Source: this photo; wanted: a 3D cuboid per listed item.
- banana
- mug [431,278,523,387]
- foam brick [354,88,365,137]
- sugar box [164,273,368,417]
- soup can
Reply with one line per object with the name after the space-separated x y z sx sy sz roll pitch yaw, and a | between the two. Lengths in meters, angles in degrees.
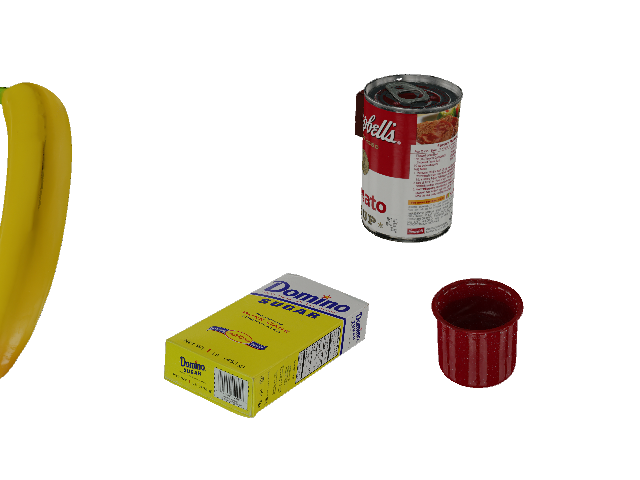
-0.171 -0.020 0.620 0.037 0.198 0.070 14 -33 -32 | banana
0.169 0.092 1.119 0.093 0.081 0.117 14 38 27 | mug
0.084 -0.140 1.202 0.078 0.053 0.051 23 37 33 | foam brick
-0.043 0.085 0.921 0.093 0.048 0.175 20 30 27 | sugar box
0.063 -0.058 0.754 0.068 0.102 0.068 0 29 0 | soup can
